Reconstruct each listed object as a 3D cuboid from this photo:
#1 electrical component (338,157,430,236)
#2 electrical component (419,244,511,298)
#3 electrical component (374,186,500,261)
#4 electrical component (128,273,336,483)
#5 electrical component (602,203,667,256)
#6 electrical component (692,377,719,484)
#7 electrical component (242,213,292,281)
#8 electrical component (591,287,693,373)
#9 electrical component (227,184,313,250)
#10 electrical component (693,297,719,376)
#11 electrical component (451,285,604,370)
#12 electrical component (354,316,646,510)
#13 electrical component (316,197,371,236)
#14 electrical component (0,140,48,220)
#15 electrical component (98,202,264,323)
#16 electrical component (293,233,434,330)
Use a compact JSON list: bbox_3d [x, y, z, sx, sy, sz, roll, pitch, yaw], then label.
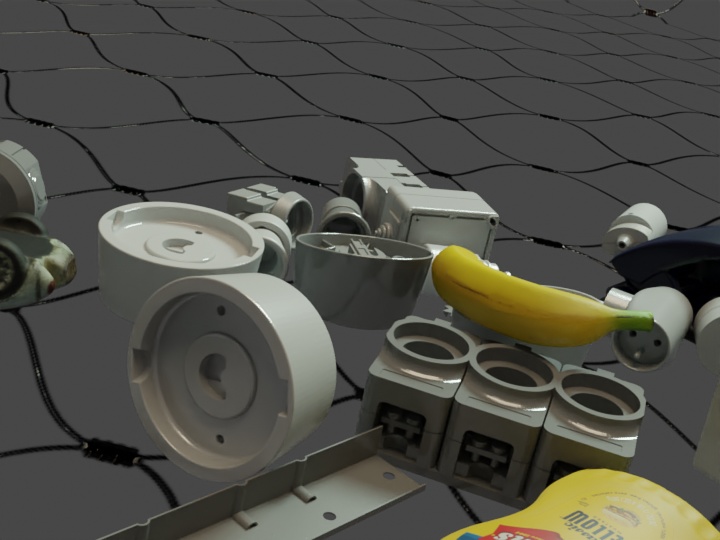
[{"bbox_3d":[0.018,-0.061,0.942,0.056,0.050,0.089,1,25,-25],"label":"electrical component"},{"bbox_3d":[0.078,0.003,0.836,0.078,0.040,0.040,7,23,-13],"label":"electrical component"},{"bbox_3d":[0.054,-0.031,0.876,0.096,0.061,0.061,3,25,-20],"label":"electrical component"},{"bbox_3d":[-0.063,0.052,0.575,0.108,0.108,0.060,24,19,26],"label":"electrical component"},{"bbox_3d":[0.254,-0.032,0.998,0.043,0.043,0.081,22,25,22],"label":"electrical component"},{"bbox_3d":[0.270,0.080,0.663,0.109,0.108,0.056,-7,27,-37],"label":"electrical component"},{"bbox_3d":[-0.074,-0.014,0.797,0.045,0.045,0.055,10,22,-4],"label":"electrical component"},{"bbox_3d":[0.204,0.038,0.813,0.079,0.043,0.077,22,25,22],"label":"electrical component"},{"bbox_3d":[-0.072,-0.043,0.865,0.055,0.048,0.066,16,22,29],"label":"electrical component"},{"bbox_3d":[0.316,0.067,0.786,0.138,0.052,0.073,15,23,7],"label":"electrical component"},{"bbox_3d":[0.110,0.042,0.731,0.099,0.064,0.099,10,23,-4],"label":"electrical component"},{"bbox_3d":[0.083,0.083,0.626,0.150,0.061,0.089,17,23,12],"label":"electrical component"},{"bbox_3d":[-0.014,-0.036,0.882,0.044,0.044,0.065,9,19,-6],"label":"electrical component"},{"bbox_3d":[-0.261,-0.051,0.751,0.080,0.080,0.051,11,17,-3],"label":"electrical component"},{"bbox_3d":[-0.121,0.003,0.714,0.108,0.060,0.108,10,23,-4],"label":"electrical component"},{"bbox_3d":[0.000,0.000,0.774,0.099,0.064,0.099,10,23,-4],"label":"electrical component"}]
